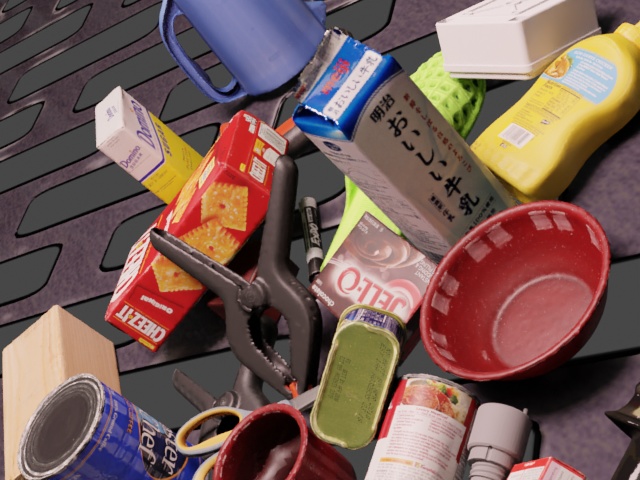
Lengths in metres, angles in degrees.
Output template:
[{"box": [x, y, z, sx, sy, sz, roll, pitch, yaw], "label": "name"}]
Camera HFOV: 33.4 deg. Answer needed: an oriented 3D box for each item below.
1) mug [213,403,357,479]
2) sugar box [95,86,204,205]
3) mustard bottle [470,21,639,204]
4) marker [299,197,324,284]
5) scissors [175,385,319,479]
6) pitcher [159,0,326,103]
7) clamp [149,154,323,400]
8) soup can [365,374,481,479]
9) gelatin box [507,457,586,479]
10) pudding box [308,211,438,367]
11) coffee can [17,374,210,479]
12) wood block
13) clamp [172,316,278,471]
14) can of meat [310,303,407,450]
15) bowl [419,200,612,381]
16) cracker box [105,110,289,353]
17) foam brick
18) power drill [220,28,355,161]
[{"box": [-0.033, 0.196, 0.847, 0.117, 0.081, 0.093, -35, 36, 16], "label": "mug"}, {"box": [-0.172, -0.086, 1.190, 0.048, 0.176, 0.093, -37, 35, 14], "label": "sugar box"}, {"box": [0.221, -0.118, 0.912, 0.191, 0.058, 0.096, -46, 35, 1], "label": "mustard bottle"}, {"box": [-0.007, 0.001, 1.068, 0.020, 0.020, 0.121, -32, 37, 19], "label": "marker"}, {"box": [-0.037, 0.164, 0.898, 0.202, 0.016, 0.096, -17, 50, 22], "label": "scissors"}, {"box": [-0.120, -0.292, 1.283, 0.145, 0.242, 0.149, -16, 38, 40], "label": "pitcher"}, {"box": [-0.063, 0.048, 0.953, 0.165, 0.036, 0.210, -20, 85, 27], "label": "clamp"}, {"box": [0.074, 0.159, 0.784, 0.069, 0.068, 0.102, -7, 51, 42], "label": "soup can"}, {"box": [0.132, 0.189, 0.696, 0.089, 0.030, 0.073, -59, -2, -18], "label": "gelatin box"}, {"box": [0.054, 0.041, 0.921, 0.090, 0.039, 0.114, -53, 45, 4], "label": "pudding box"}, {"box": [-0.181, 0.198, 0.950, 0.103, 0.140, 0.103, -28, 39, 25], "label": "coffee can"}, {"box": [-0.265, 0.176, 1.103, 0.090, 0.090, 0.206, -40, 36, 11], "label": "wood block"}, {"box": [-0.072, 0.147, 0.975, 0.120, 0.039, 0.171, -43, 41, 13], "label": "clamp"}, {"box": [0.030, 0.107, 0.836, 0.084, 0.057, 0.102, -33, -41, -83], "label": "can of meat"}, {"box": [0.158, 0.049, 0.815, 0.162, 0.055, 0.162, -28, 39, 25], "label": "bowl"}, {"box": [-0.123, -0.014, 1.086, 0.214, 0.072, 0.164, -49, 15, 22], "label": "cracker box"}, {"box": [-0.065, 0.046, 1.056, 0.051, 0.053, 0.078, -6, 50, 43], "label": "foam brick"}, {"box": [-0.024, -0.144, 1.198, 0.188, 0.057, 0.184, -33, 37, 19], "label": "power drill"}]
